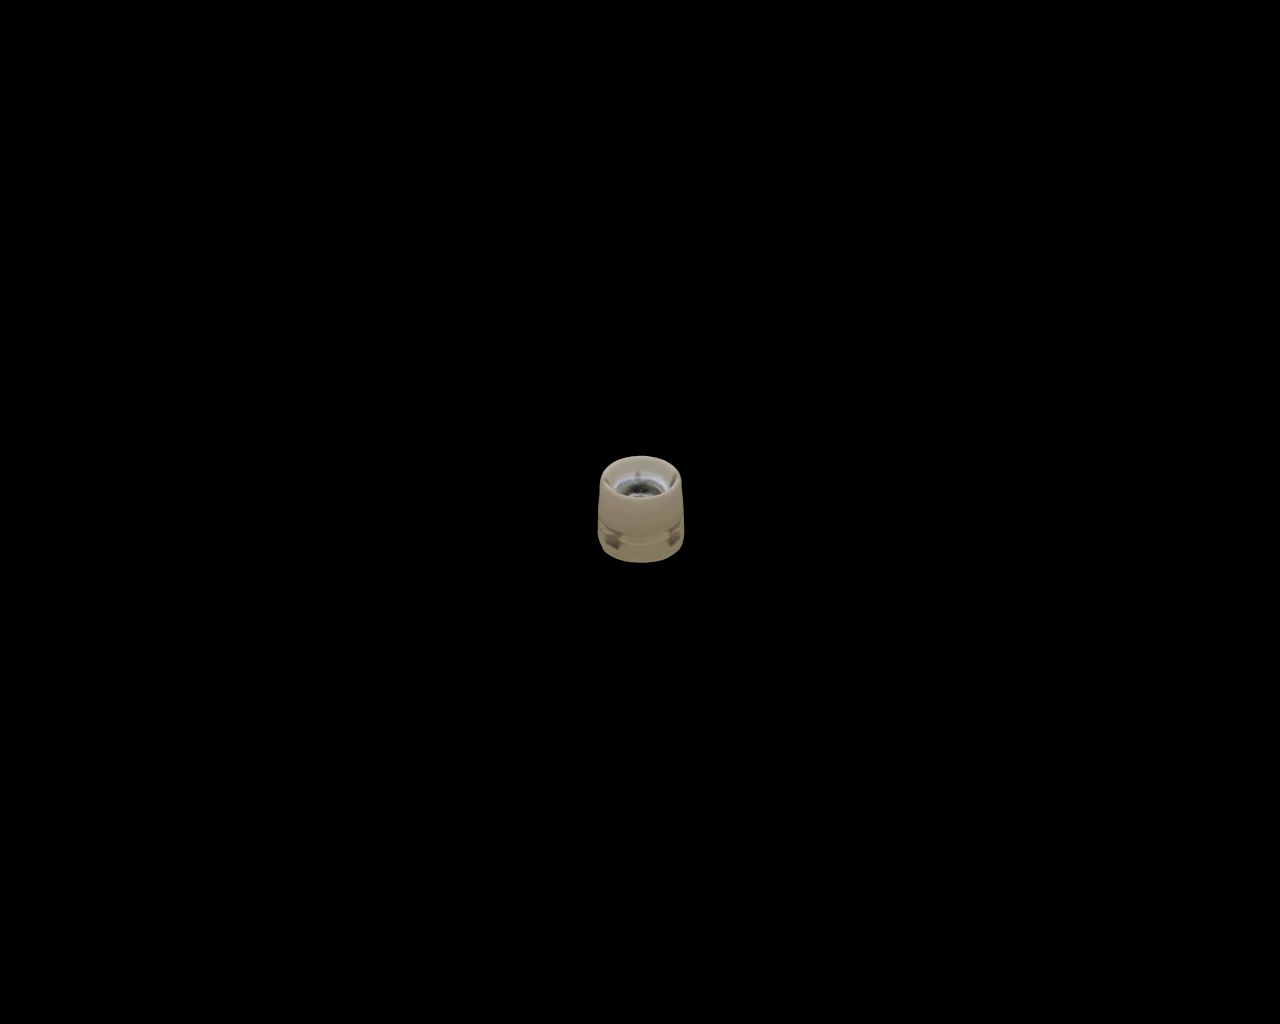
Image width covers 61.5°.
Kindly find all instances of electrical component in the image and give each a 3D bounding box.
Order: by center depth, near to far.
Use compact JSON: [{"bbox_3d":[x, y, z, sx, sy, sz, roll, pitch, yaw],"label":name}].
[{"bbox_3d":[0.001,-0.003,0.650,0.055,0.047,0.055,0,35,0],"label":"electrical component"}]
